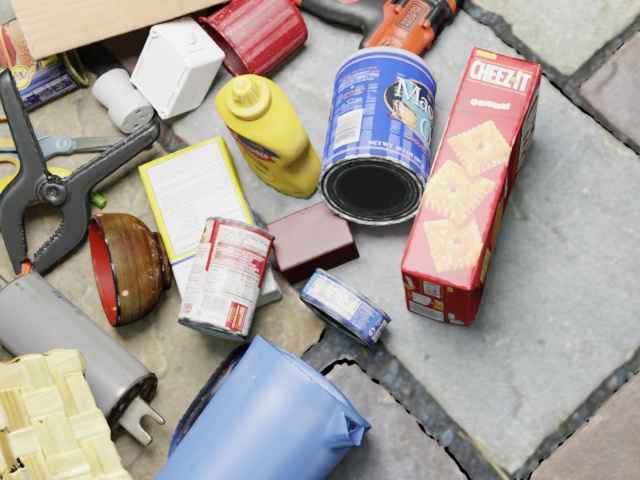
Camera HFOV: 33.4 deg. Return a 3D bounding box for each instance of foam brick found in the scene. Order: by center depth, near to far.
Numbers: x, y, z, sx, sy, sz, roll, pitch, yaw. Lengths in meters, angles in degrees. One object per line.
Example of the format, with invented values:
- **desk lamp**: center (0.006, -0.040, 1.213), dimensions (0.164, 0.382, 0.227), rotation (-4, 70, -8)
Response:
- **foam brick**: center (-0.007, 0.001, 1.046), dimensions (0.078, 0.053, 0.051), rotation (-22, 70, 1)

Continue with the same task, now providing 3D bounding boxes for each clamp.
- **clamp**: center (-0.258, -0.054, 1.078), dimensions (0.164, 0.036, 0.210), rotation (12, 106, -13)

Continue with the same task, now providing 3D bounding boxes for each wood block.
- **wood block**: center (-0.204, -0.262, 1.075), dimensions (0.206, 0.091, 0.090), rotation (-18, 28, -5)

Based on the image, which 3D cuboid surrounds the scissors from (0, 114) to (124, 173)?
- **scissors**: center (-0.284, -0.085, 1.139), dimensions (0.202, 0.016, 0.096), rotation (14, 77, 14)

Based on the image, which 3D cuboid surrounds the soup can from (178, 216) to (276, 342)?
- **soup can**: center (-0.087, 0.037, 0.994), dimensions (0.068, 0.068, 0.102), rotation (12, 78, 13)

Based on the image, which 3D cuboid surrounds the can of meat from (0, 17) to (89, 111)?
- **can of meat**: center (-0.311, -0.197, 1.159), dimensions (0.084, 0.057, 0.102), rotation (-26, 70, 3)

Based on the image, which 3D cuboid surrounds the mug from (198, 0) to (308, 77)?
- **mug**: center (-0.073, -0.223, 1.114), dimensions (0.081, 0.093, 0.117), rotation (-40, 50, -9)

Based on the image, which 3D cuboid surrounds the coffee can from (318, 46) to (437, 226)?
- **coffee can**: center (0.057, -0.100, 1.019), dimensions (0.103, 0.103, 0.140), rotation (2, 54, 10)

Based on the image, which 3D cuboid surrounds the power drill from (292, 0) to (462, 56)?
- **power drill**: center (0.055, -0.272, 1.119), dimensions (0.188, 0.057, 0.184), rotation (31, 75, 18)

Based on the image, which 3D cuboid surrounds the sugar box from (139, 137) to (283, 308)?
- **sugar box**: center (-0.110, -0.008, 1.070), dimensions (0.093, 0.048, 0.176), rotation (-21, 74, 3)

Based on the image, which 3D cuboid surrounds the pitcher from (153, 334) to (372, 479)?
- **pitcher**: center (-0.081, 0.211, 0.962), dimensions (0.145, 0.149, 0.243), rotation (39, 85, 3)

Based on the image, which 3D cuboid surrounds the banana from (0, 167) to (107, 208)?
- **banana**: center (-0.326, -0.028, 1.114), dimensions (0.198, 0.037, 0.069), rotation (-25, 80, 3)

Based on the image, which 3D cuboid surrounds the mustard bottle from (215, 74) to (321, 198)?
- **mustard bottle**: center (-0.052, -0.106, 1.013), dimensions (0.096, 0.191, 0.058), rotation (39, 82, 18)

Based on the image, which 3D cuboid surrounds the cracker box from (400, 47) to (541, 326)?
- **cracker box**: center (0.139, -0.041, 0.975), dimensions (0.072, 0.164, 0.213), rotation (17, 77, 12)

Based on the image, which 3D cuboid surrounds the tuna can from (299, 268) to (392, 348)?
- **tuna can**: center (0.023, 0.064, 1.003), dimensions (0.086, 0.086, 0.033), rotation (33, 82, 17)
